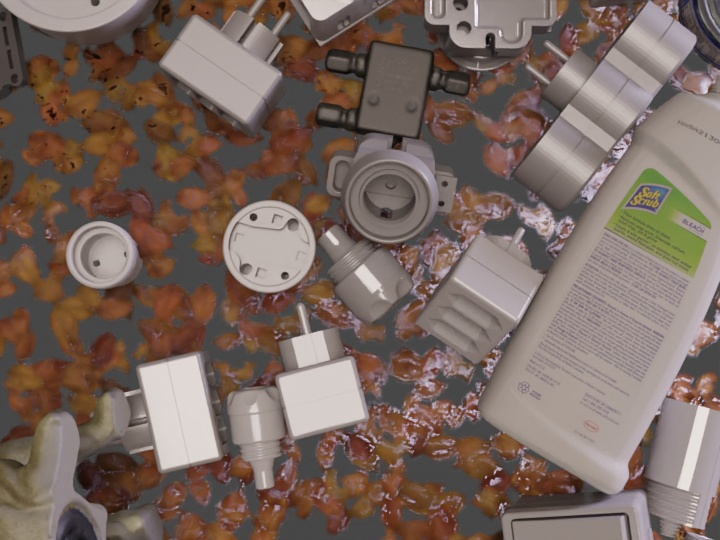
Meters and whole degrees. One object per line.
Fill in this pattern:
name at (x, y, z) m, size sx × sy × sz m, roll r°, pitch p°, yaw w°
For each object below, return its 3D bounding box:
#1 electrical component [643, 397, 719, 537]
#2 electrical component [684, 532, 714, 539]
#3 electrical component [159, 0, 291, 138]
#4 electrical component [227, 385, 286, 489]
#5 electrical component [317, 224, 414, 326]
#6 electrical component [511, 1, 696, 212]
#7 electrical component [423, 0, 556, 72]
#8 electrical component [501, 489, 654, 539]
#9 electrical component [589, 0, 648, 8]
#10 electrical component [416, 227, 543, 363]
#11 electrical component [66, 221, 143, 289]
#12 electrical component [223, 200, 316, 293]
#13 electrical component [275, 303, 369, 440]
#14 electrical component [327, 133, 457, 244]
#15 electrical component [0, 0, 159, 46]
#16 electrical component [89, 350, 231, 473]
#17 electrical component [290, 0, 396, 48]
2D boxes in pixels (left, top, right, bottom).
electrical component at (0.197, 0.122, 0.657) m, size 0.043 × 0.043 × 0.081 m, roll 15°, pitch 87°, yaw 0°
electrical component at (0.201, 0.200, 0.635) m, size 0.043 × 0.079 × 0.077 m, roll 18°, pitch 87°, yaw 23°
electrical component at (-0.073, -0.134, 0.667) m, size 0.066 × 0.047 × 0.076 m, roll 35°, pitch 87°, yaw 1°
electrical component at (-0.062, 0.103, 0.660) m, size 0.035 × 0.035 × 0.061 m, roll -7°, pitch 89°, yaw -1°
electrical component at (0.000, 0.000, 0.662) m, size 0.043 × 0.043 × 0.062 m, roll -41°, pitch 86°, yaw -3°
electrical component at (0.137, -0.112, 0.665) m, size 0.074 × 0.052 × 0.138 m, roll 38°, pitch 87°, yaw 1°
electrical component at (0.077, -0.156, 0.665) m, size 0.078 × 0.057 × 0.058 m, roll 1°, pitch 86°, yaw 0°
electrical component at (0.123, 0.167, 0.635) m, size 0.096 × 0.061 × 0.061 m, roll -8°, pitch 86°, yaw 19°
electrical component at (0.145, -0.202, 0.674) m, size 0.077 × 0.047 × 0.065 m, roll -7°, pitch 87°, yaw -1°
electrical component at (0.080, 0.005, 0.656) m, size 0.047 × 0.065 × 0.076 m, roll 34°, pitch 58°, yaw 1°
electrical component at (-0.155, -0.008, 0.659) m, size 0.040 × 0.046 × 0.040 m, roll 0°, pitch 87°, yaw -1°
electrical component at (-0.054, -0.013, 0.660) m, size 0.055 × 0.047 × 0.055 m, roll 0°, pitch 87°, yaw -1°
electrical component at (-0.027, 0.057, 0.647) m, size 0.047 × 0.065 × 0.076 m, roll -14°, pitch 86°, yaw -1°
electrical component at (0.019, -0.049, 0.650) m, size 0.078 × 0.057 × 0.058 m, roll 9°, pitch 110°, yaw 0°
electrical component at (-0.172, -0.191, 0.663) m, size 0.108 × 0.060 × 0.108 m, roll 0°, pitch 87°, yaw -1°
electrical component at (-0.125, 0.089, 0.653) m, size 0.077 × 0.047 × 0.065 m, roll -13°, pitch 87°, yaw -1°
electrical component at (0.025, -0.239, 0.668) m, size 0.186 × 0.060 × 0.105 m, roll -33°, pitch 87°, yaw -2°
